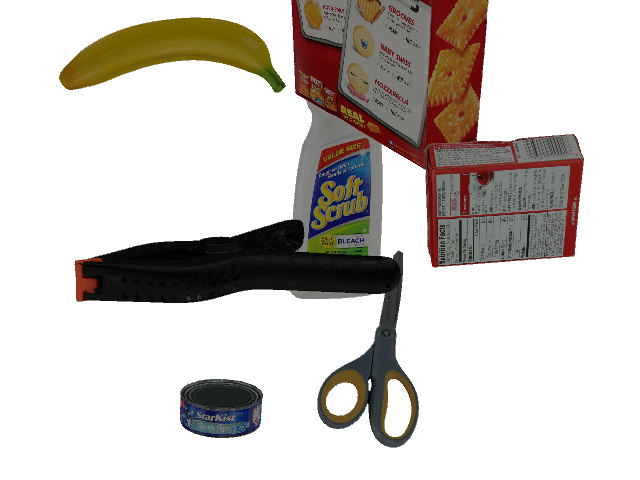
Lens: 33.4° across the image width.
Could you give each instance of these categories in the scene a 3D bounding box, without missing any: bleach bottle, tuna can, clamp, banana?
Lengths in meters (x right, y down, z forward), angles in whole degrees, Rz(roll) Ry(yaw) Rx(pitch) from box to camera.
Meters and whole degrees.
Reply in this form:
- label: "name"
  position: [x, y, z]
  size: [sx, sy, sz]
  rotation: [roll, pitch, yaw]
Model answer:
- label: "bleach bottle"
  position: [0.014, -0.064, 1.112]
  size: [0.102, 0.251, 0.068]
  rotation: [-2, 25, -2]
- label: "tuna can"
  position: [-0.103, 0.174, 1.109]
  size: [0.086, 0.034, 0.086]
  rotation: [3, 12, -1]
- label: "clamp"
  position: [-0.061, 0.019, 0.735]
  size: [0.209, 0.036, 0.165]
  rotation: [-7, 13, -32]
- label: "banana"
  position: [-0.131, -0.167, 0.947]
  size: [0.197, 0.069, 0.037]
  rotation: [-1, -33, -4]

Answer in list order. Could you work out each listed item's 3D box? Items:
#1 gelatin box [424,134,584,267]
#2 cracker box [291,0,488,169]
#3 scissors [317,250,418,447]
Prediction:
- label: "gelatin box"
  position: [0.107, -0.023, 0.632]
  size: [0.089, 0.073, 0.030]
  rotation: [-4, 39, 3]
- label: "cracker box"
  position: [0.053, -0.187, 0.843]
  size: [0.072, 0.214, 0.164]
  rotation: [-29, 46, -30]
- label: "scissors"
  position: [0.040, 0.093, 0.955]
  size: [0.096, 0.202, 0.016]
  rotation: [-3, -37, -5]
